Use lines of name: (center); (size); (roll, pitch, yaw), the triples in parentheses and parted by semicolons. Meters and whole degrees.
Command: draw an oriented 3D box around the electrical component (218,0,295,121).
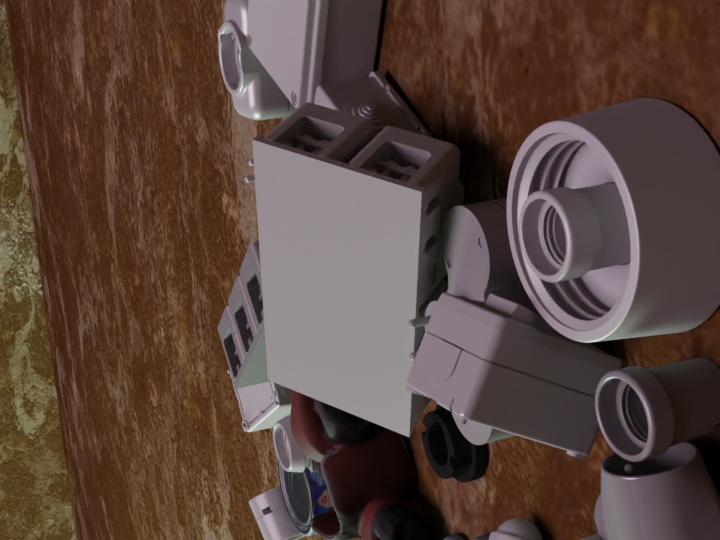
electrical component: (-0.073, -0.166, 0.834); (0.054, 0.059, 0.095); (-151, 54, -61)

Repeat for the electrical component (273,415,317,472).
electrical component: (-0.040, 0.141, 0.898); (0.048, 0.055, 0.066); (-154, 57, -62)

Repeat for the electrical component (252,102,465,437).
electrical component: (0.000, 0.000, 0.657); (0.105, 0.060, 0.186); (19, 132, 22)

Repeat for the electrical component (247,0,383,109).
electrical component: (-0.032, -0.181, 0.737); (0.108, 0.056, 0.108); (-125, 33, -44)

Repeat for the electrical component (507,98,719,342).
electrical component: (0.107, -0.019, 0.479); (0.108, 0.060, 0.108); (169, 90, -67)

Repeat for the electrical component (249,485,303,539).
electrical component: (-0.071, 0.231, 1.015); (0.047, 0.055, 0.055); (68, 155, 17)

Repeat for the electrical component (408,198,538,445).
electrical component: (0.060, 0.032, 0.594); (0.052, 0.074, 0.138); (-149, 52, -61)

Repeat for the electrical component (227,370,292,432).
electrical component: (-0.066, 0.095, 0.941); (0.096, 0.061, 0.061); (-44, 59, 54)

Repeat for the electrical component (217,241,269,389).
electrical component: (-0.050, 0.027, 0.827); (0.150, 0.089, 0.061); (120, 134, -57)

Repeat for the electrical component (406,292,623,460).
electrical component: (0.084, 0.051, 0.542); (0.062, 0.096, 0.061); (24, 94, 63)

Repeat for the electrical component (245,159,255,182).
electrical component: (-0.047, -0.078, 0.791); (0.065, 0.077, 0.047); (112, 140, -52)

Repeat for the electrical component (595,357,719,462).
electrical component: (0.133, 0.059, 0.471); (0.040, 0.046, 0.040); (169, 90, -67)

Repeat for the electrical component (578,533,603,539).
electrical component: (0.114, 0.243, 0.579); (0.105, 0.060, 0.186); (-124, 32, -43)

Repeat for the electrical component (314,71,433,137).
electrical component: (0.003, -0.068, 0.707); (0.099, 0.048, 0.099); (56, 148, 35)

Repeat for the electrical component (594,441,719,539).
electrical component: (0.134, 0.118, 0.498); (0.079, 0.043, 0.077); (-158, 52, -77)
